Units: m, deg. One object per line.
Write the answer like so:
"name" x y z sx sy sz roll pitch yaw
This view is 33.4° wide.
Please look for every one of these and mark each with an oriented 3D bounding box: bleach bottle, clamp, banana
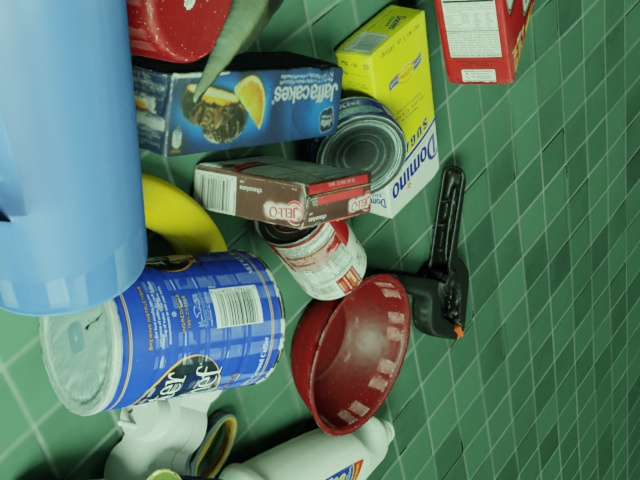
"bleach bottle" -0.003 0.221 1.027 0.250 0.068 0.103 -20 138 -52
"clamp" 0.130 0.032 1.159 0.164 0.036 0.210 -57 145 -21
"banana" -0.114 -0.004 0.794 0.069 0.037 0.197 -59 144 -20

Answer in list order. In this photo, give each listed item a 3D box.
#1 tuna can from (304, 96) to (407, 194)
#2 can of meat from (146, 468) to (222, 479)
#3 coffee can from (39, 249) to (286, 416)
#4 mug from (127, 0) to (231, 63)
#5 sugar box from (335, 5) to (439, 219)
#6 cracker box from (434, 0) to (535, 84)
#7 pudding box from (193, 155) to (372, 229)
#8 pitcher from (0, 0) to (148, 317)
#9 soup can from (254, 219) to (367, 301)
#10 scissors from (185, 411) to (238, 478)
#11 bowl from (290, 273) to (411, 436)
"tuna can" 0.032 -0.080 0.930 0.086 0.034 0.086 -9 126 -12
"can of meat" -0.110 0.225 0.808 0.102 0.057 0.083 -50 148 8
"coffee can" -0.110 0.061 0.747 0.140 0.103 0.103 -4 109 -41
"mug" -0.103 -0.165 0.696 0.117 0.082 0.093 -36 132 -41
"sugar box" 0.066 -0.117 0.992 0.093 0.048 0.176 -44 136 -35
"cracker box" 0.146 -0.275 0.978 0.164 0.072 0.213 -67 150 -43
"pudding box" -0.029 -0.039 0.831 0.089 0.114 0.039 -13 112 -52
"pitcher" -0.170 -0.074 0.602 0.149 0.145 0.243 -21 127 -26
"soup can" -0.006 0.001 0.923 0.068 0.069 0.102 -59 144 -18
"scissors" -0.129 0.207 0.869 0.201 0.016 0.096 -53 137 -39
"bowl" 0.021 0.102 1.019 0.161 0.055 0.162 -28 127 -46
